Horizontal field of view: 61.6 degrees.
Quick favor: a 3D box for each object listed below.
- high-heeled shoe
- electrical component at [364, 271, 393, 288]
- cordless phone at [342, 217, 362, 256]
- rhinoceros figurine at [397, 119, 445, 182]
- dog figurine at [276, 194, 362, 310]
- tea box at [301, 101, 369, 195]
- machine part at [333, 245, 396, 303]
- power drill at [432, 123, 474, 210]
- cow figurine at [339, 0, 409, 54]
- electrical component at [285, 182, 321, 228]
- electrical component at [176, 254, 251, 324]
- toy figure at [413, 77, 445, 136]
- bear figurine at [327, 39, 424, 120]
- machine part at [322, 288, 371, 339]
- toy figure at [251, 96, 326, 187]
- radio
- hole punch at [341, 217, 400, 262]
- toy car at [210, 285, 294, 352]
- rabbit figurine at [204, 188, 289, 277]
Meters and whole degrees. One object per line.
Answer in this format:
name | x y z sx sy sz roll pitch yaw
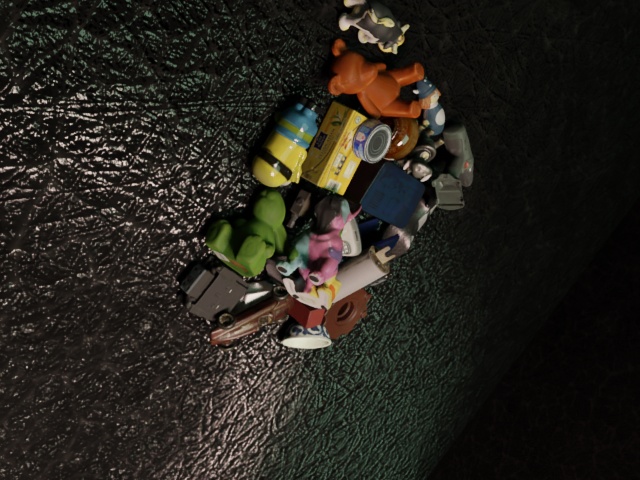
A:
high-heeled shoe | 0.239 -0.048 1.466 0.248 0.086 0.145 -50 -179 25
electrical component | 0.142 0.090 1.409 0.075 0.048 0.119 -27 168 12
cordless phone | -0.002 -0.004 1.221 0.184 0.089 0.146 -24 136 -8
rhinoceros figurine | 0.221 -0.206 1.229 0.073 0.190 0.112 31 117 -19
dog figurine | 0.012 0.011 1.120 0.219 0.109 0.191 -61 152 -28
tea box | 0.037 -0.189 1.122 0.098 0.068 0.169 17 103 -52
machine part | 0.078 0.084 1.292 0.243 0.079 0.079 -33 151 28
power drill | 0.362 -0.175 1.419 0.207 0.086 0.231 -60 142 -34
cow figurine | 0.119 -0.406 1.025 0.167 0.098 0.068 9 104 -49
electrical component | -0.038 -0.072 1.136 0.102 0.045 0.078 -65 155 4
electrical component | -0.217 0.098 1.075 0.115 0.058 0.134 -54 143 -4
toy figure | 0.262 -0.320 1.276 0.154 0.058 0.064 63 30 -47
bear figurine | 0.108 -0.318 1.061 0.195 0.132 0.120 18 77 -55
machine part | 0.056 0.180 1.426 0.179 0.056 0.179 -25 133 -31
toy figure | -0.064 -0.185 1.011 0.089 0.082 0.180 19 107 -40
radio | 0.158 -0.117 1.301 0.229 0.073 0.131 19 102 -53
hole punch | 0.128 0.018 1.360 0.142 0.092 0.115 -22 135 -40
toy car | -0.138 0.167 1.127 0.202 0.053 0.089 -25 143 -35
rabbit figurine | -0.114 -0.015 1.059 0.170 0.121 0.159 -60 148 -18
